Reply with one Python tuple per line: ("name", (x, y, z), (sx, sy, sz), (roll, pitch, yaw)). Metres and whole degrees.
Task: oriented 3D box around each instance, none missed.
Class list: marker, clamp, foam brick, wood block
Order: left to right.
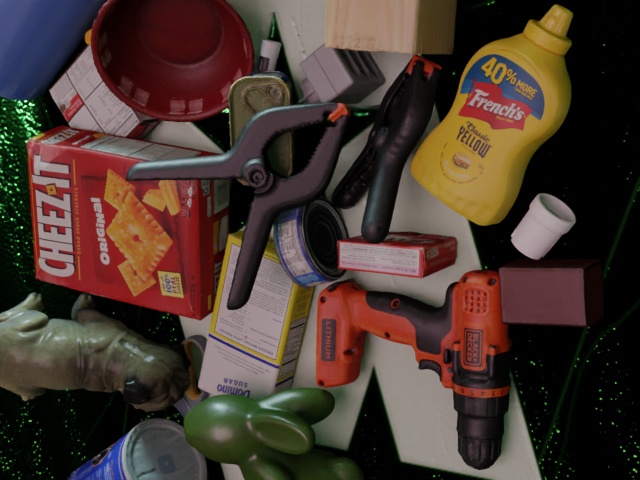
("clamp", (-0.064, -0.061, 0.971), (0.164, 0.036, 0.210), (45, 100, 0))
("marker", (-0.059, -0.139, 1.070), (0.020, 0.020, 0.121), (20, 108, 27))
("clamp", (0.064, -0.080, 0.963), (0.172, 0.039, 0.120), (-65, 27, 21))
("wood block", (0.068, -0.268, 0.929), (0.090, 0.090, 0.206), (10, 103, 29))
("foam brick", (0.200, 0.045, 0.923), (0.078, 0.052, 0.051), (0, 98, 32))

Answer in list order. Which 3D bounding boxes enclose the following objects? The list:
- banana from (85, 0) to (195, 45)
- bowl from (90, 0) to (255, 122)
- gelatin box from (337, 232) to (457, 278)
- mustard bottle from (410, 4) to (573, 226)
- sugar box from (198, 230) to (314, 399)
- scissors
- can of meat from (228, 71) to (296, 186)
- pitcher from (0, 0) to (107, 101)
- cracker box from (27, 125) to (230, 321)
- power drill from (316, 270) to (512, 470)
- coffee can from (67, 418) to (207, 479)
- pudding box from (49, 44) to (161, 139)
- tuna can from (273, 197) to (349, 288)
("banana", (-0.159, -0.246, 1.094), (0.198, 0.037, 0.069), (-38, 100, 28))
("bowl", (-0.143, -0.198, 1.064), (0.162, 0.055, 0.162), (2, 130, 2))
("gelatin box", (0.072, 0.011, 0.984), (0.089, 0.073, 0.030), (5, 100, 31))
("mustard bottle", (0.160, -0.114, 0.918), (0.096, 0.058, 0.192), (41, 116, 26))
("sugar box", (-0.064, 0.087, 1.096), (0.093, 0.048, 0.176), (23, 113, 26))
("scissors", (-0.153, 0.200, 1.186), (0.096, 0.016, 0.202), (11, 104, 31))
("can of meat", (-0.053, -0.110, 1.022), (0.057, 0.084, 0.102), (-1, 105, 3))
("pitcher", (-0.290, -0.274, 1.135), (0.145, 0.149, 0.243), (43, 121, 1))
("cracker box", (-0.201, -0.020, 1.122), (0.214, 0.072, 0.164), (12, 113, 22))
("power drill", (0.089, 0.114, 1.002), (0.188, 0.057, 0.184), (5, 97, 28))
("coffee can", (-0.204, 0.268, 1.166), (0.141, 0.102, 0.103), (-38, 78, 38))
("pudding box", (-0.235, -0.147, 1.165), (0.090, 0.039, 0.113), (-39, 80, 31))
("tuna can", (-0.007, 0.001, 1.022), (0.034, 0.086, 0.086), (-16, 90, 31))
